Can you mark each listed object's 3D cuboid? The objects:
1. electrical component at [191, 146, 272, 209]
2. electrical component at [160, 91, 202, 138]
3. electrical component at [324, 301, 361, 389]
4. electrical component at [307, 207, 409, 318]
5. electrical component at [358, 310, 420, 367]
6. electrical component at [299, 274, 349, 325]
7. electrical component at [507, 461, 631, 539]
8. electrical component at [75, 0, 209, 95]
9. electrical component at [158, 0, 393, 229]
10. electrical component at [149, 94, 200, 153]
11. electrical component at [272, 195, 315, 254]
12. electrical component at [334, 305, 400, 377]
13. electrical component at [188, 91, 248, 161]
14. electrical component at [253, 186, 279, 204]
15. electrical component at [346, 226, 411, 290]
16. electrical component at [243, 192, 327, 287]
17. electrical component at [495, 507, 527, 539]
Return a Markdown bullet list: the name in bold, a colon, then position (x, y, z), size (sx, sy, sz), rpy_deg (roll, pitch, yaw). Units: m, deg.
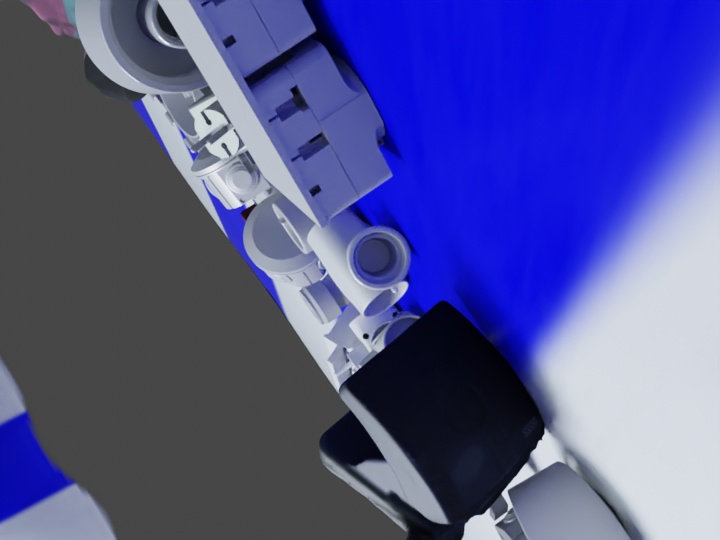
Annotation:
- **electrical component**: position (-0.105, -0.096, 0.951), size (0.051, 0.080, 0.080), rpy_deg (53, 173, -22)
- **electrical component**: position (-0.150, -0.173, 0.949), size (0.099, 0.064, 0.099), rpy_deg (54, 172, 11)
- **electrical component**: position (0.008, 0.077, 1.030), size (0.063, 0.078, 0.121), rpy_deg (31, 166, 13)
- **electrical component**: position (0.000, 0.000, 0.844), size (0.077, 0.044, 0.079), rpy_deg (53, 172, 20)
- **electrical component**: position (0.025, 0.075, 0.876), size (0.044, 0.079, 0.077), rpy_deg (43, 171, 5)
- **electrical component**: position (-0.025, 0.021, 1.039), size (0.045, 0.055, 0.045), rpy_deg (54, 172, 11)
- **electrical component**: position (0.135, 0.176, 0.694), size (0.099, 0.064, 0.099), rpy_deg (54, 172, 11)
- **electrical component**: position (-0.124, -0.166, 0.698), size (0.108, 0.108, 0.060), rpy_deg (59, 165, -26)
- **electrical component**: position (-0.057, -0.128, 0.608), size (0.186, 0.060, 0.105), rpy_deg (60, 171, -30)
- **electrical component**: position (-0.167, -0.174, 1.051), size (0.121, 0.063, 0.078), rpy_deg (51, 171, 27)
- **electrical component**: position (-0.039, -0.046, 0.874), size (0.055, 0.047, 0.055), rpy_deg (54, 172, 11)
- **electrical component**: position (0.015, 0.077, 0.941), size (0.077, 0.079, 0.044), rpy_deg (54, 176, 8)
- **electrical component**: position (-0.090, -0.104, 0.758), size (0.066, 0.076, 0.047), rpy_deg (-17, 112, 43)
- **electrical component**: position (-0.078, -0.072, 1.014), size (0.062, 0.048, 0.048), rpy_deg (52, 175, -35)
- **electrical component**: position (0.010, -0.010, 0.764), size (0.044, 0.044, 0.065), rpy_deg (56, 177, -6)
- **electrical component**: position (-0.061, -0.027, 0.974), size (0.080, 0.080, 0.051), rpy_deg (52, 176, 25)
- **electrical component**: position (0.144, 0.208, 0.817), size (0.080, 0.051, 0.080), rpy_deg (54, 172, 11)
